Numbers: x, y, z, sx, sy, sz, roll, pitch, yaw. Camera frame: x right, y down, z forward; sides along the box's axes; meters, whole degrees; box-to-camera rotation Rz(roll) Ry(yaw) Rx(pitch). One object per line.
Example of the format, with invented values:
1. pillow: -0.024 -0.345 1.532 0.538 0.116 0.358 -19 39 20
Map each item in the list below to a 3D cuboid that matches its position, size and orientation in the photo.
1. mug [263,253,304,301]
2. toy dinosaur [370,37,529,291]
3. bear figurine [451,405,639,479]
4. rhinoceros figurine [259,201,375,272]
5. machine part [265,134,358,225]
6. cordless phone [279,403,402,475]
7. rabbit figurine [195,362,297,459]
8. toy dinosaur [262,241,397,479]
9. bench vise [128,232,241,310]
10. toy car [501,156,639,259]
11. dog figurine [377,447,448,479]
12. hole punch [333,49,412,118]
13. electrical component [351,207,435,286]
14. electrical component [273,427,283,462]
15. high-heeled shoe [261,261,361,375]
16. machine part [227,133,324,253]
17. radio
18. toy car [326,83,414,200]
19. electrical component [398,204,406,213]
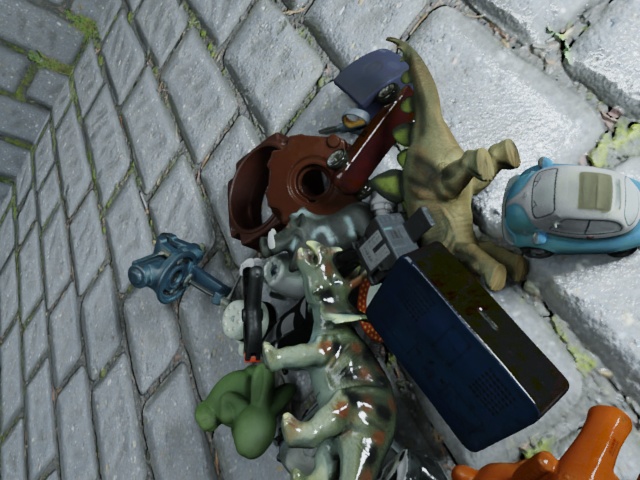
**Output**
1. mug: -0.052 0.066 0.936 0.109 0.107 0.081 -33 53 32
2. toy dinosaur: 0.163 -0.075 0.736 0.199 0.105 0.471 -10 81 46
3. bear figurine: 0.246 0.263 0.572 0.120 0.132 0.196 53 154 6
4. rhinoceros figurine: -0.002 -0.003 0.854 0.190 0.073 0.112 -18 98 5
5. machine part: -0.009 -0.096 0.912 0.179 0.056 0.179 0 92 5
6. cordless phone: 0.047 0.314 0.753 0.146 0.088 0.184 -44 58 -10
7. rabbit figurine: -0.110 0.294 0.908 0.159 0.121 0.170 -50 25 -5
8. toy dinosaur: 0.033 0.202 0.711 0.131 0.192 0.405 92 163 -60
9. bench vise: -0.274 0.076 1.142 0.241 0.223 0.128 27 102 17
10. toy car: 0.287 -0.036 0.594 0.162 0.103 0.109 7 79 18
11. dog figurine: 0.150 0.369 0.613 0.219 0.191 0.108 39 116 6
12. hole punch: 0.099 -0.267 0.913 0.115 0.092 0.142 -52 42 15
13. electrical component: 0.100 0.003 0.720 0.119 0.048 0.075 -45 63 50
14. electrical component: -0.034 0.338 0.866 0.102 0.045 0.078 10 82 47
15. high-heeled shoe: -0.017 0.122 0.916 0.248 0.086 0.145 -53 19 8
16. machine part: -0.093 -0.091 1.049 0.201 0.087 0.201 -29 55 37
17. radio: 0.164 0.127 0.649 0.230 0.073 0.131 52 137 24
18. toy car: 0.087 -0.157 0.852 0.202 0.089 0.053 -55 32 -9
19. electrical component: 0.148 -0.088 0.844 0.063 0.021 0.094 -4 75 46
